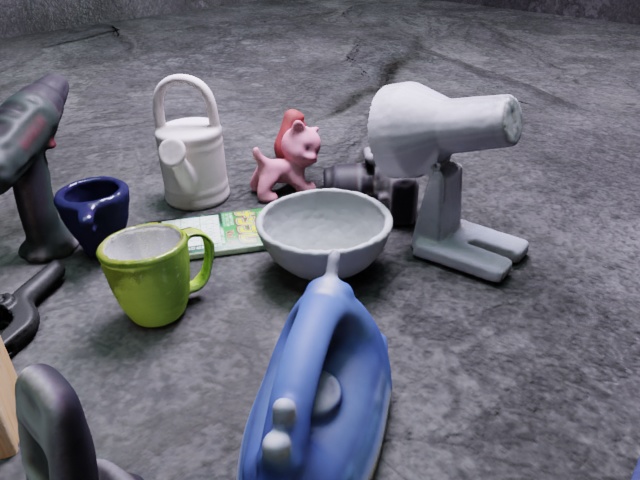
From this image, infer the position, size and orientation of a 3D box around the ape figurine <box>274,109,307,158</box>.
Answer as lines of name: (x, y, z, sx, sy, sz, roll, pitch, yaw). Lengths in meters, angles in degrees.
ape figurine: (-0.045, -0.185, 1.013, 0.076, 0.092, 0.077, -1, 31, 1)

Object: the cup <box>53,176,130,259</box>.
cup: (-0.287, -0.018, 0.741, 0.092, 0.095, 0.117, -8, 31, -11)

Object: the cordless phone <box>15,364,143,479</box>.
cordless phone: (-0.128, 0.170, 0.330, 0.147, 0.185, 0.094, 22, 38, 34)

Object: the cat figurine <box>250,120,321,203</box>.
cat figurine: (-0.049, -0.133, 0.900, 0.128, 0.118, 0.067, -16, 34, -23)

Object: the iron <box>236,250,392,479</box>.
iron: (-0.010, 0.125, 0.442, 0.118, 0.141, 0.258, 5, 31, 11)

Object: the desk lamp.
desk lamp: (0.163, -0.085, 0.716, 0.202, 0.214, 0.118, 20, 37, 32)

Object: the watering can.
watering can: (-0.194, -0.148, 0.857, 0.101, 0.194, 0.172, -11, 32, -15)

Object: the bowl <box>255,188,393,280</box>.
bowl: (0.007, 0.003, 0.713, 0.167, 0.075, 0.167, -1, 31, 1)

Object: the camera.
camera: (0.073, -0.095, 0.848, 0.137, 0.101, 0.143, -1, 31, 0)

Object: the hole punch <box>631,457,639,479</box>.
hole punch: (0.251, 0.189, 0.373, 0.108, 0.091, 0.101, 21, 37, 32)

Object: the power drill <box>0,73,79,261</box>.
power drill: (-0.371, -0.090, 0.755, 0.075, 0.209, 0.229, 0, 31, 3)
